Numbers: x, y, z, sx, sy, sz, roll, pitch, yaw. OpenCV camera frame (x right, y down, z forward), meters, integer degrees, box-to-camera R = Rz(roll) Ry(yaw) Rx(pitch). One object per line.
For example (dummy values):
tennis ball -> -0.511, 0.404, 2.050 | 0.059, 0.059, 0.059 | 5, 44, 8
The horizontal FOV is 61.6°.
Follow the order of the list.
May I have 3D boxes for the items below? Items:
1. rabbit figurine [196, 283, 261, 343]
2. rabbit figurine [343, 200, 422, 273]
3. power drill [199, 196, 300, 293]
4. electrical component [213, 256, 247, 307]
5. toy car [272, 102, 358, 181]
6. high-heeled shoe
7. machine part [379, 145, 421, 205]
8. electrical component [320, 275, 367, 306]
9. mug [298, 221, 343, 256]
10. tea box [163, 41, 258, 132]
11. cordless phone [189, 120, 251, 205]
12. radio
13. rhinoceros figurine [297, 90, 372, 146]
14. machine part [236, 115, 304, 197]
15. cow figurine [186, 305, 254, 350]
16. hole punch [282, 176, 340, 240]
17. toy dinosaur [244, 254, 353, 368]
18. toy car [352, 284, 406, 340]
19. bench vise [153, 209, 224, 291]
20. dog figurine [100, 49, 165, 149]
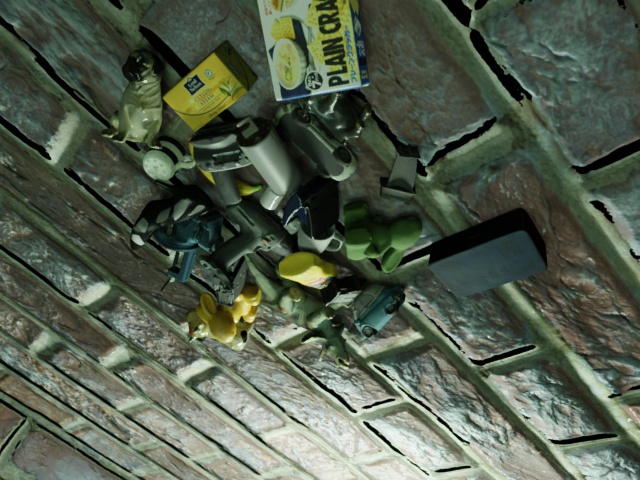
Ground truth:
rabbit figurine -> -0.252, 0.193, 1.457 | 0.162, 0.173, 0.122 | 24, 138, -9
rabbit figurine -> 0.142, 0.000, 1.188 | 0.170, 0.121, 0.158 | -6, 134, 5
power drill -> -0.163, 0.028, 1.265 | 0.232, 0.207, 0.086 | 50, 164, -18
electrical component -> -0.231, 0.090, 1.396 | 0.058, 0.115, 0.134 | 13, 135, 5
toy car -> -0.011, -0.200, 1.101 | 0.201, 0.056, 0.073 | 41, 137, -16
high-heeled shoe -> -0.352, -0.041, 1.269 | 0.145, 0.086, 0.248 | 27, 126, -11
machine part -> 0.168, -0.133, 1.109 | 0.084, 0.039, 0.138 | 21, 136, 8
electrical component -> 0.068, 0.123, 1.323 | 0.119, 0.048, 0.075 | 4, 143, -38
mug -> -0.003, -0.004, 1.263 | 0.110, 0.081, 0.107 | 17, 148, -5
tea box -> -0.219, -0.303, 1.071 | 0.170, 0.068, 0.098 | -26, 118, 36
cordless phone -> -0.188, -0.159, 1.161 | 0.147, 0.089, 0.184 | -6, 121, 21
radio -> 0.365, 0.035, 1.167 | 0.230, 0.073, 0.131 | -25, 120, 37
rhinoceros figurine -> 0.013, -0.267, 1.025 | 0.190, 0.073, 0.112 | 44, 140, -22
machine part -> -0.098, -0.167, 1.095 | 0.079, 0.079, 0.243 | -4, 148, 22
cow figurine -> -0.301, 0.257, 1.563 | 0.195, 0.127, 0.085 | 29, 131, -10
hole punch -> -0.021, -0.080, 1.167 | 0.092, 0.142, 0.115 | 23, 131, 32
toy dinosaur -> -0.063, 0.172, 1.417 | 0.405, 0.131, 0.192 | 37, 132, -6
toy car -> 0.135, 0.167, 1.348 | 0.103, 0.109, 0.161 | 39, 125, 7
bench vise -> -0.329, 0.017, 1.349 | 0.224, 0.129, 0.240 | 26, 116, 6
dog figurine -> -0.383, -0.300, 1.135 | 0.173, 0.121, 0.190 | 23, 106, 48
